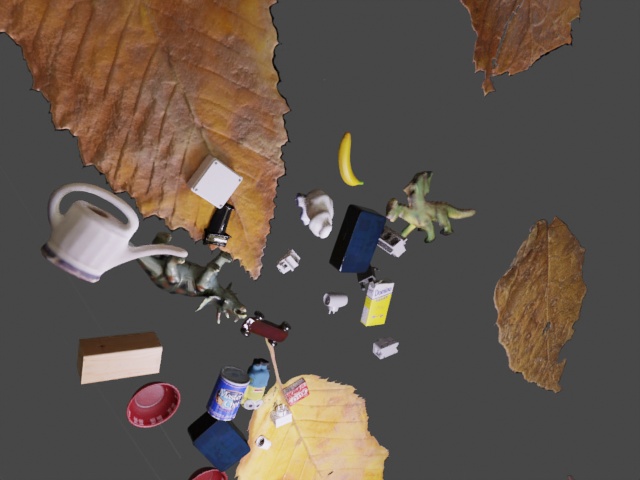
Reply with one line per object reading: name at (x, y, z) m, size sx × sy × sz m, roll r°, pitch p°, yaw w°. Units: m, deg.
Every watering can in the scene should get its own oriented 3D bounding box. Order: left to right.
watering can at (-0.528, 0.011, 1.283) m, size 0.345 × 0.105 × 0.224 m, roll 36°, pitch 93°, yaw -14°

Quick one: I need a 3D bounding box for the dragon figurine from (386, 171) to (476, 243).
dragon figurine at (0.401, -0.134, 1.881) m, size 0.414 × 0.123 × 0.239 m, roll -23°, pitch 114°, yaw -25°

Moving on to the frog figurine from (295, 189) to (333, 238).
frog figurine at (0.005, -0.080, 1.597) m, size 0.123 × 0.161 × 0.135 m, roll -10°, pitch 117°, yaw -31°
